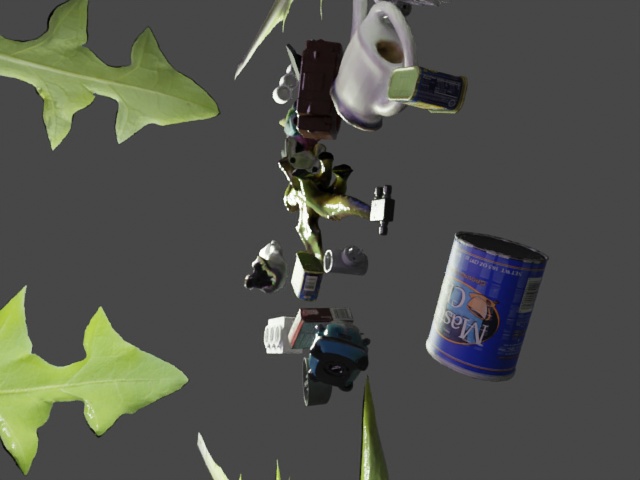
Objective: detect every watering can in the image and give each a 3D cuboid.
[{"bbox_3d":[0.090,-0.360,0.986,0.104,0.355,0.219,-2,-34,-26],"label":"watering can"}]

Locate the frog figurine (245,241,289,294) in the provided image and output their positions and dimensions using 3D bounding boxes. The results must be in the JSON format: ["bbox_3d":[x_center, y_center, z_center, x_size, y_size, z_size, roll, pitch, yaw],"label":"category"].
[{"bbox_3d":[-0.138,0.079,1.531,0.123,0.135,0.162,14,26,17],"label":"frog figurine"}]

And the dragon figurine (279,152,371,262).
[{"bbox_3d":[0.004,-0.060,1.194,0.123,0.237,0.417,-15,36,-20],"label":"dragon figurine"}]
